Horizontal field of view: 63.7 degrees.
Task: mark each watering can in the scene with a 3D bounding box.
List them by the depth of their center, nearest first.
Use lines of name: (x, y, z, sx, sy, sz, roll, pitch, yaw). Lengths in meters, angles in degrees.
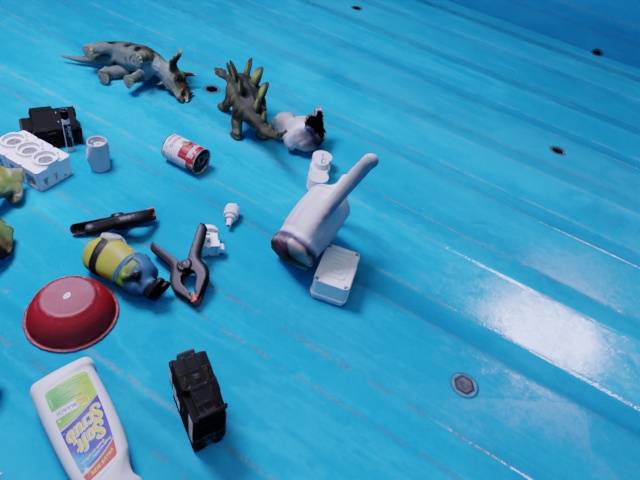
watering can: (0.003, -0.052, 1.043, 0.104, 0.344, 0.227, 37, 73, -4)

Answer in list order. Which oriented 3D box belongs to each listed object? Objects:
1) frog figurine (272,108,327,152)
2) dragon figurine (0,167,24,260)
frog figurine: (-0.068, -0.300, 1.429, 0.159, 0.120, 0.141, -8, 44, 31)
dragon figurine: (-0.662, -0.058, 0.942, 0.121, 0.239, 0.419, -34, 28, 14)
